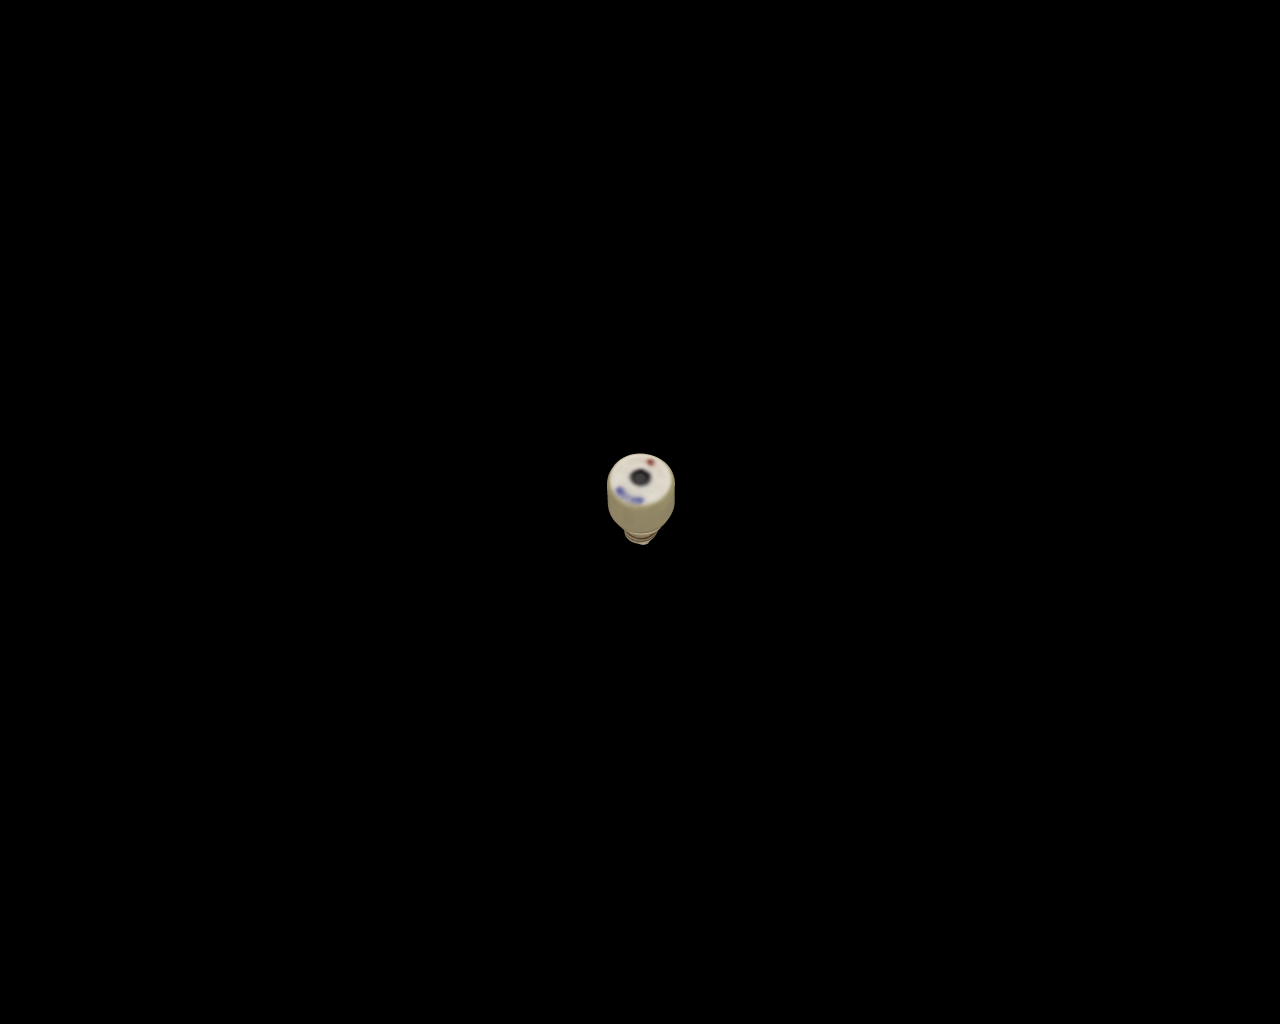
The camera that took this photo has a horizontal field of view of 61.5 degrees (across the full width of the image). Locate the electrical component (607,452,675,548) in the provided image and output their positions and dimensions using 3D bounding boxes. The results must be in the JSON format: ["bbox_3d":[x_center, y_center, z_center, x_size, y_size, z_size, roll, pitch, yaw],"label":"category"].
[{"bbox_3d":[0.001,-0.003,0.650,0.040,0.040,0.078,0,-32,0],"label":"electrical component"}]
